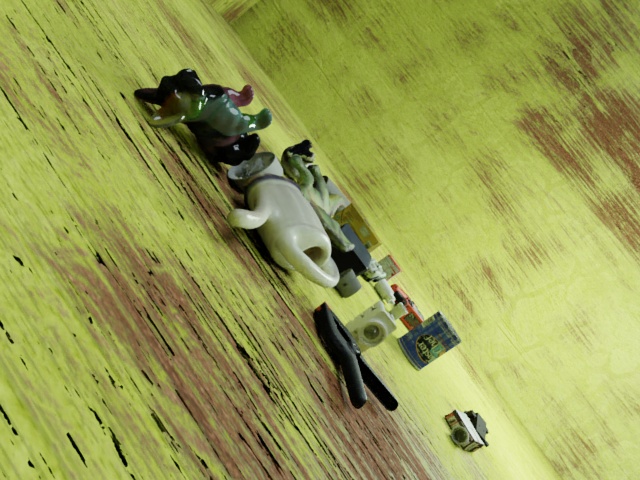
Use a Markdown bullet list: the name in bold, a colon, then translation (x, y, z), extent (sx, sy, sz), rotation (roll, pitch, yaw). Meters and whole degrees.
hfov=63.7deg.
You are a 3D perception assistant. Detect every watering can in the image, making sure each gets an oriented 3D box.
- **watering can**: translation (-0.070, -0.033, 0.891), extent (0.342, 0.103, 0.229), rotation (40, 16, -52)

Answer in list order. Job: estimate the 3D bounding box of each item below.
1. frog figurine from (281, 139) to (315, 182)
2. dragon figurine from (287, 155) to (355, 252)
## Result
- **frog figurine**: translation (-0.063, -0.216, 1.619), extent (0.140, 0.123, 0.155), rotation (51, -31, 40)
- **dragon figurine**: translation (0.004, -0.063, 1.257), extent (0.407, 0.121, 0.247), rotation (18, 39, -52)
